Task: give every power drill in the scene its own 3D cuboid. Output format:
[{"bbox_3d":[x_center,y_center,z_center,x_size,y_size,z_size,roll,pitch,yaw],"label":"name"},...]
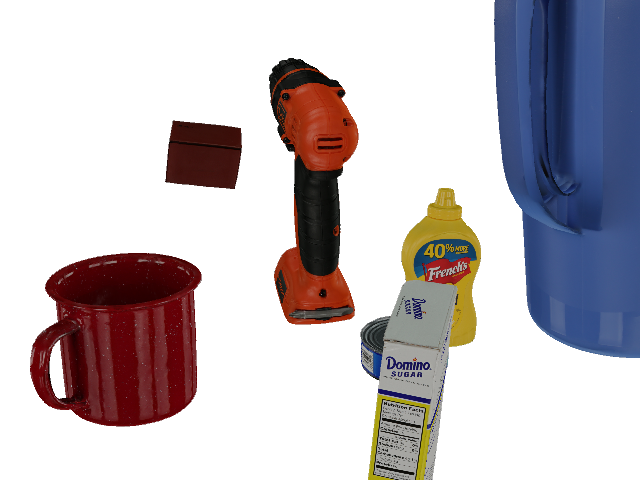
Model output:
[{"bbox_3d":[-0.011,-0.042,0.850,0.057,0.188,0.184,-5,24,-7],"label":"power drill"}]

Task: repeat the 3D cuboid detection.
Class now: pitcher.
[{"bbox_3d":[0.157,-0.062,0.558,0.149,0.243,0.145,-3,23,2],"label":"pitcher"}]

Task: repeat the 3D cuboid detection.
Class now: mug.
[{"bbox_3d":[-0.125,0.064,0.646,0.093,0.081,0.117,13,23,33],"label":"mug"}]

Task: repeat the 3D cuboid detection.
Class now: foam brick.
[{"bbox_3d":[-0.126,-0.093,1.156,0.078,0.051,0.053,6,30,-6],"label":"foam brick"}]

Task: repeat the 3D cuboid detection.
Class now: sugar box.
[{"bbox_3d":[0.064,0.126,0.773,0.048,0.176,0.093,7,26,11],"label":"sugar box"}]

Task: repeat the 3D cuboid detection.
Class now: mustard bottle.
[{"bbox_3d":[0.145,0.032,1.289,0.096,0.192,0.058,0,15,-11],"label":"mustard bottle"}]

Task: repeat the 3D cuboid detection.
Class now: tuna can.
[{"bbox_3d":[0.081,0.105,1.031,0.086,0.034,0.086,-1,22,0],"label":"tuna can"}]
